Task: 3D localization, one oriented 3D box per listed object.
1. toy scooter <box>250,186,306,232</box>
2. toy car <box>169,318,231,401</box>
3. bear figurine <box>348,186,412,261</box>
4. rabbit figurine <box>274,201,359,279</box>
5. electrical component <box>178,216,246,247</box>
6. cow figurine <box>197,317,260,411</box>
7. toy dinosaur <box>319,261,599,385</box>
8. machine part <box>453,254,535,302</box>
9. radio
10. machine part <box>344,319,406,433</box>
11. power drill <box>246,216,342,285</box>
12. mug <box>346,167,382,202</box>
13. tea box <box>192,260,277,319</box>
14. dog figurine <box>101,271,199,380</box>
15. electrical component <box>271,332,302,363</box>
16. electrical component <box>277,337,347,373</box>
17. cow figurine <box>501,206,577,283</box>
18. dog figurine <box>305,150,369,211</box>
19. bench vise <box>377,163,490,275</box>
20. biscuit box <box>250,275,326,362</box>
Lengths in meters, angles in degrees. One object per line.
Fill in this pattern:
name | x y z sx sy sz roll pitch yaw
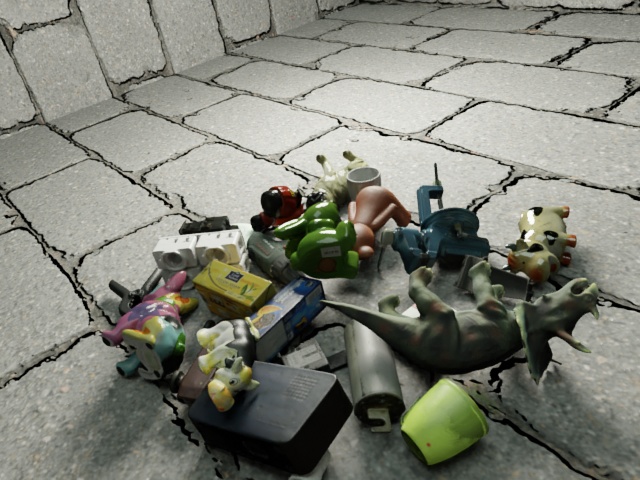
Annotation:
toy scooter | -0.085 -0.079 1.280 0.135 0.184 0.075 -17 76 -27
toy car | -0.190 0.213 0.953 0.089 0.053 0.202 8 33 10
bear figurine | 0.108 -0.017 1.167 0.120 0.131 0.196 0 54 33
rabbit figurine | -0.002 -0.003 1.069 0.159 0.121 0.170 -15 40 9
electrical component | -0.238 0.007 1.217 0.134 0.114 0.058 -6 36 12
cow figurine | -0.130 0.184 0.813 0.098 0.068 0.167 -25 30 -4
toy dinosaur | 0.212 0.143 0.834 0.405 0.131 0.192 -11 46 1
machine part | 0.323 0.075 0.988 0.139 0.039 0.084 20 76 30
radio | -0.080 0.254 0.799 0.230 0.073 0.131 -3 33 39
machine part | 0.084 0.204 0.858 0.079 0.079 0.243 -11 33 2
power drill | -0.041 0.017 1.182 0.207 0.085 0.232 -40 39 -24
mug | 0.113 -0.117 1.296 0.081 0.107 0.109 6 33 22
tea box | -0.157 0.112 1.046 0.170 0.098 0.068 17 52 35
dog figurine | -0.293 0.151 1.025 0.192 0.108 0.219 -4 30 31
electrical component | -0.066 0.186 0.981 0.063 0.021 0.094 -8 34 8
electrical component | -0.006 0.208 0.908 0.119 0.047 0.075 -19 35 -7
cow figurine | 0.420 0.006 1.038 0.127 0.085 0.195 5 39 15
dog figurine | 0.055 -0.117 1.342 0.172 0.121 0.191 -8 47 14
bench vise | 0.229 -0.033 1.105 0.224 0.128 0.241 0 52 4
biscuit box | -0.070 0.143 0.971 0.063 0.059 0.203 11 35 36
